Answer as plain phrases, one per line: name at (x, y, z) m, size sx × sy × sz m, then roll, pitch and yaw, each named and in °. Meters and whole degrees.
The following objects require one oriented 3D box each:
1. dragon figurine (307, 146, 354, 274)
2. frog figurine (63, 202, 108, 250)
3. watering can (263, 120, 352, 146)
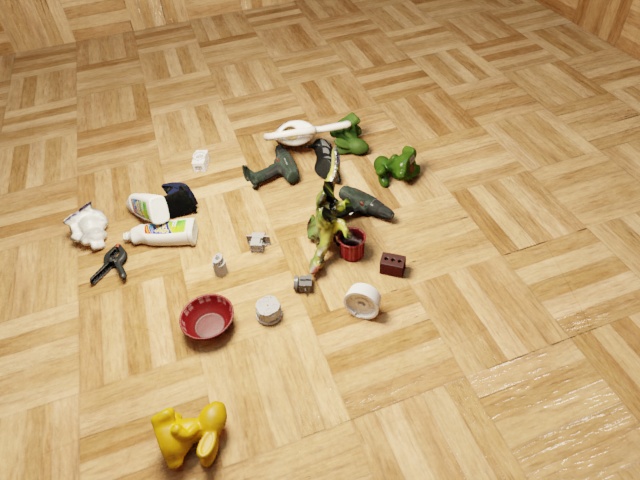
dragon figurine at (0.005, -0.086, 1.702) m, size 0.122 × 0.419 × 0.239 m, roll 15°, pitch -29°, yaw -24°
frog figurine at (-0.805, -0.034, 1.817) m, size 0.140 × 0.159 × 0.120 m, roll -41°, pitch 1°, yaw -40°
watering can at (-0.059, -0.438, 2.086) m, size 0.348 × 0.103 × 0.226 m, roll -10°, pitch 12°, yaw -8°
